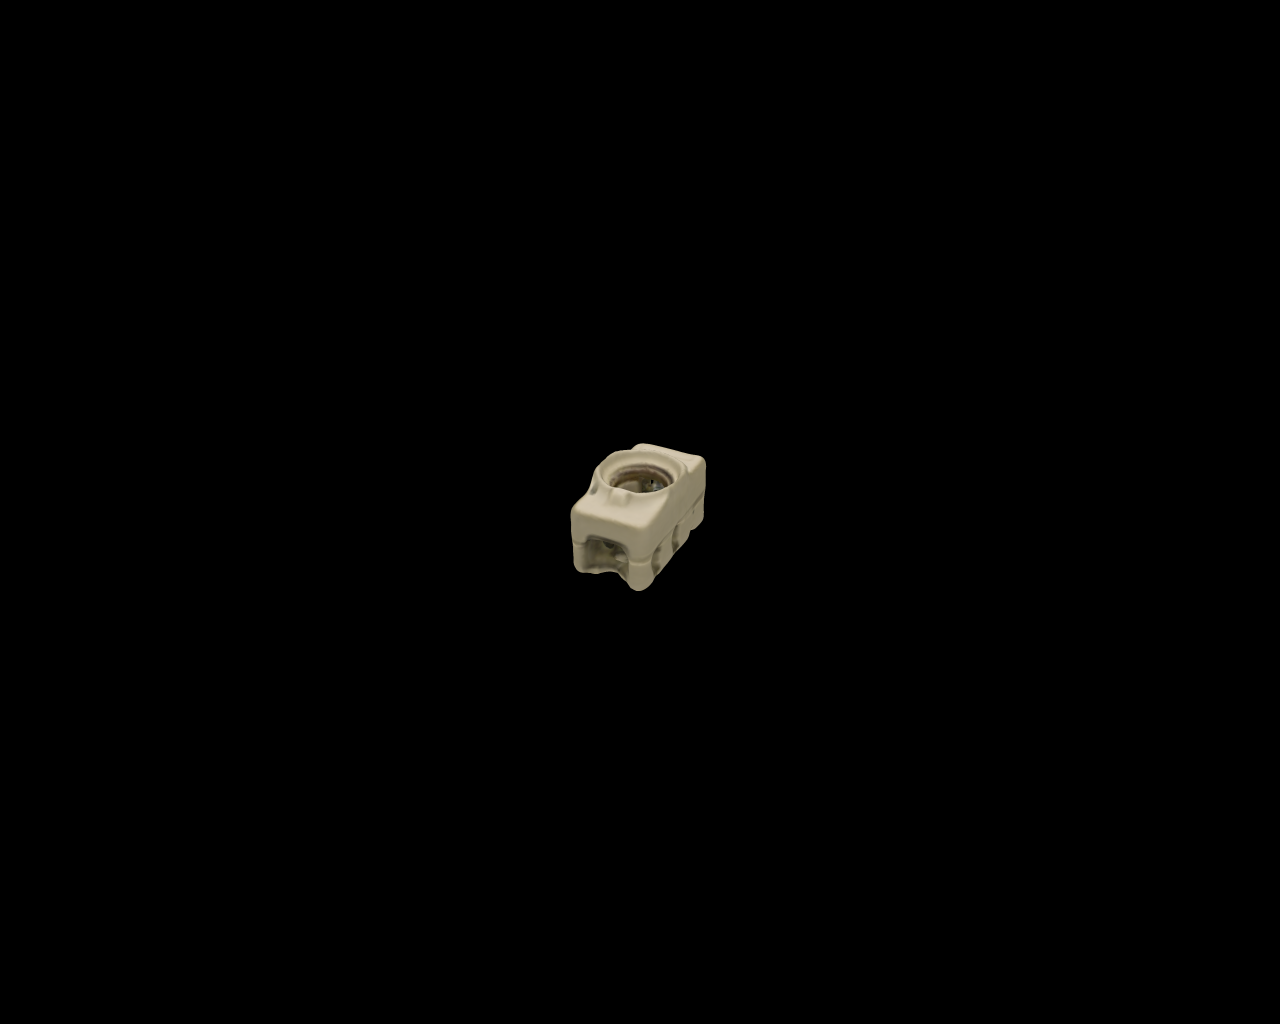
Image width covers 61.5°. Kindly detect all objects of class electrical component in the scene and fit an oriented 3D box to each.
[{"bbox_3d":[0.001,-0.003,0.650,0.050,0.055,0.090,16,37,22],"label":"electrical component"}]
